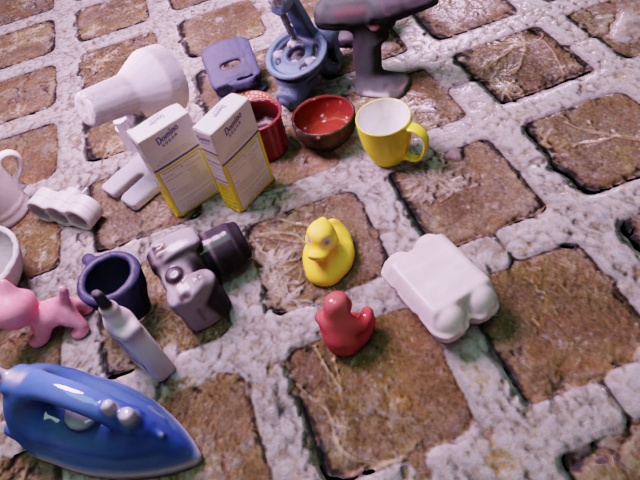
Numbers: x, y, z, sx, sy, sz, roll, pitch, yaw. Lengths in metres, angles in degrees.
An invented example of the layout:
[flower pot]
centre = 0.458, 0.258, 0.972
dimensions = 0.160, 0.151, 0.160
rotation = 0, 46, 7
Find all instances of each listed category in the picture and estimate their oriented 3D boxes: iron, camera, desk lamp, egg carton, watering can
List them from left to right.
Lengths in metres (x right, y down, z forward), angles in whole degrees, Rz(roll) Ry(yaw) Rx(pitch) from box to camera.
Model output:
[watering can]
centre = -0.604, -0.105, 0.983
dimensions = 0.100, 0.194, 0.173
rotation = 18, 57, 26
[iron]
centre = -0.273, 0.205, 0.683
dimensions = 0.257, 0.142, 0.119
rotation = 8, 53, 19
[desk lamp]
centre = -0.309, -0.198, 0.979
dimensions = 0.117, 0.214, 0.203
rotation = 25, 60, 30
[camera]
centre = -0.167, 0.033, 0.830
dimensions = 0.137, 0.101, 0.142
rotation = -28, 50, -11
[egg carton]
centre = 0.157, 0.061, 0.753
dimensions = 0.107, 0.069, 0.150
rotation = -30, 51, -13

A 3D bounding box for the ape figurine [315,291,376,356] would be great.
[ape figurine]
centre = 0.028, 0.100, 0.735
dimensions = 0.077, 0.092, 0.076
rotation = 12, 54, 22

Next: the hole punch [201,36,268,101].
[hole punch]
centre = -0.173, -0.342, 1.149
dimensions = 0.108, 0.091, 0.101
rotation = -21, 49, -5

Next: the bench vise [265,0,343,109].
[bench vise]
centre = -0.039, -0.386, 1.070
dimensions = 0.121, 0.220, 0.207
rotation = 4, 52, 16

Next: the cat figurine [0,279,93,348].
[cat figurine]
centre = -0.411, 0.098, 0.820
dimensions = 0.128, 0.118, 0.067
rotation = -15, 49, 0

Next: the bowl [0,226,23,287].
[bowl]
centre = -0.541, 0.061, 0.910
dimensions = 0.167, 0.075, 0.167
rotation = -6, 50, 8

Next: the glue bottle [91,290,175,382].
[glue bottle]
centre = -0.245, 0.116, 0.730
dimensions = 0.077, 0.173, 0.037
rotation = 29, 62, 31

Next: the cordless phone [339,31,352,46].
[cordless phone]
centre = 0.060, -0.493, 1.159
dimensions = 0.147, 0.185, 0.094
rotation = 7, 53, 19

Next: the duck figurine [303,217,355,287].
[duck figurine]
centre = 0.008, 0.003, 0.824
dimensions = 0.077, 0.086, 0.104
rotation = 6, 53, 18

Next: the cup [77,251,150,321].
[cup]
centre = -0.296, 0.072, 0.830
dimensions = 0.117, 0.095, 0.092
rotation = 31, 63, 32

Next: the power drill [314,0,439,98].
[power drill]
centre = 0.106, -0.360, 1.023
dimensions = 0.229, 0.209, 0.076
rotation = 12, 55, 22
